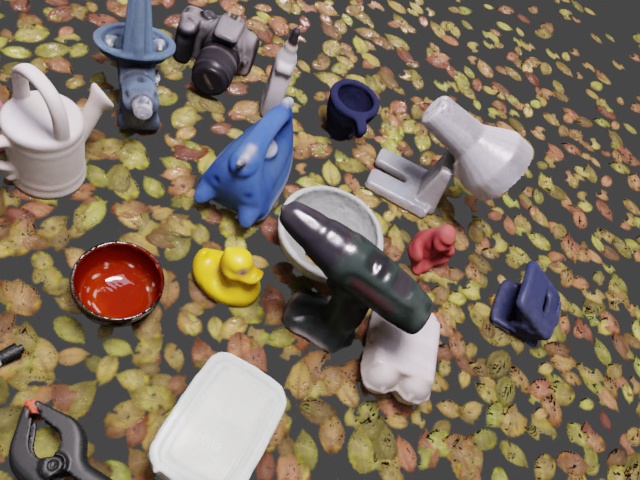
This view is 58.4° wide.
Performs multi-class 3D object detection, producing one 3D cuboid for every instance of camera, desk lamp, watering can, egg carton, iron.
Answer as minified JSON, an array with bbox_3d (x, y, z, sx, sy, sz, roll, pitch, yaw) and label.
[{"bbox_3d":[-0.187,-0.329,0.991,0.143,0.100,0.137,20,54,-9],"label":"camera"},{"bbox_3d":[0.212,-0.130,0.955,0.203,0.213,0.118,27,53,-4],"label":"desk lamp"},{"bbox_3d":[-0.358,-0.154,0.754,0.101,0.194,0.173,28,53,-2],"label":"watering can"},{"bbox_3d":[0.115,0.158,0.824,0.107,0.069,0.150,21,54,-8],"label":"egg carton"},{"bbox_3d":[-0.089,-0.149,0.892,0.118,0.141,0.258,28,53,-3],"label":"iron"}]

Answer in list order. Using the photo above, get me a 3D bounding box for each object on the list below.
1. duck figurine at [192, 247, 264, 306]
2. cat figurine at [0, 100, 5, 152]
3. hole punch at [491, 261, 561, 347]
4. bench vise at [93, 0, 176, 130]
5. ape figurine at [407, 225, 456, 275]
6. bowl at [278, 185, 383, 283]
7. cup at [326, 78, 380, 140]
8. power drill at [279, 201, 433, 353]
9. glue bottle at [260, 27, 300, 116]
[{"bbox_3d":[-0.124,0.038,0.794,0.104,0.086,0.077,32,53,0],"label":"duck figurine"},{"bbox_3d":[-0.465,-0.177,0.774,0.067,0.117,0.127,-8,63,-26],"label":"cat figurine"},{"bbox_3d":[0.351,0.103,0.939,0.101,0.091,0.109,32,53,0],"label":"hole punch"},{"bbox_3d":[-0.262,-0.286,0.860,0.122,0.219,0.207,-21,69,-31],"label":"bench vise"},{"bbox_3d":[0.188,0.008,0.934,0.078,0.092,0.076,16,55,-12],"label":"ape figurine"},{"bbox_3d":[0.008,0.003,0.876,0.168,0.074,0.167,10,56,-16],"label":"bowl"},{"bbox_3d":[0.051,-0.212,1.016,0.092,0.095,0.117,-1,60,-22],"label":"cup"},{"bbox_3d":[0.024,0.065,0.760,0.229,0.208,0.076,30,53,-2],"label":"power drill"},{"bbox_3d":[-0.063,-0.287,0.970,0.037,0.173,0.078,14,55,-13],"label":"glue bottle"}]
